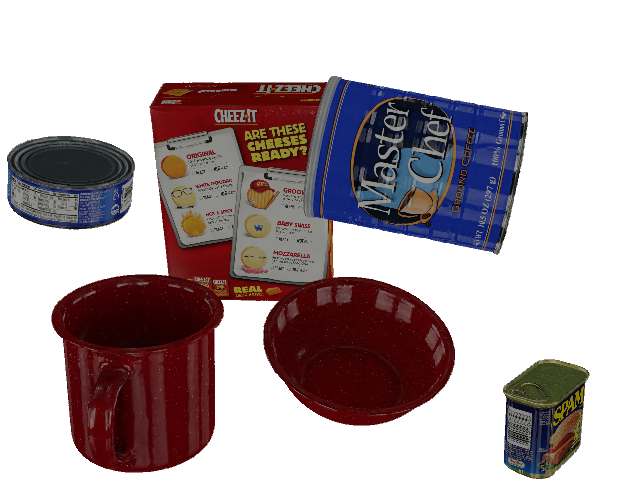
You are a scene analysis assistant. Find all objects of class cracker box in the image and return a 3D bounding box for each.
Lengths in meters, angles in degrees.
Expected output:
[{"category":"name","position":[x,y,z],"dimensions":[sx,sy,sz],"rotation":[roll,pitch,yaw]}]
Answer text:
[{"category":"cracker box","position":[-0.070,-0.045,1.040],"dimensions":[0.164,0.214,0.072],"rotation":[0,30,3]}]

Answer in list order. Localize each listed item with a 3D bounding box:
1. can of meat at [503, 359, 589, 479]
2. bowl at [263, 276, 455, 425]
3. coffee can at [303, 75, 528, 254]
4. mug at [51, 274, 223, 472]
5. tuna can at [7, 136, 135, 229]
[{"category":"can of meat","position":[0.223,0.177,1.062],"dimensions":[0.058,0.084,0.101],"rotation":[13,22,35]},{"category":"bowl","position":[0.030,0.103,0.906],"dimensions":[0.162,0.055,0.162],"rotation":[4,40,-4]},{"category":"coffee can","position":[0.067,-0.054,0.757],"dimensions":[0.140,0.103,0.102],"rotation":[11,1,6]},{"category":"mug","position":[-0.101,0.079,0.585],"dimensions":[0.093,0.081,0.117],"rotation":[4,23,5]},{"category":"tuna can","position":[-0.172,-0.041,0.738],"dimensions":[0.086,0.034,0.086],"rotation":[7,26,-4]}]
